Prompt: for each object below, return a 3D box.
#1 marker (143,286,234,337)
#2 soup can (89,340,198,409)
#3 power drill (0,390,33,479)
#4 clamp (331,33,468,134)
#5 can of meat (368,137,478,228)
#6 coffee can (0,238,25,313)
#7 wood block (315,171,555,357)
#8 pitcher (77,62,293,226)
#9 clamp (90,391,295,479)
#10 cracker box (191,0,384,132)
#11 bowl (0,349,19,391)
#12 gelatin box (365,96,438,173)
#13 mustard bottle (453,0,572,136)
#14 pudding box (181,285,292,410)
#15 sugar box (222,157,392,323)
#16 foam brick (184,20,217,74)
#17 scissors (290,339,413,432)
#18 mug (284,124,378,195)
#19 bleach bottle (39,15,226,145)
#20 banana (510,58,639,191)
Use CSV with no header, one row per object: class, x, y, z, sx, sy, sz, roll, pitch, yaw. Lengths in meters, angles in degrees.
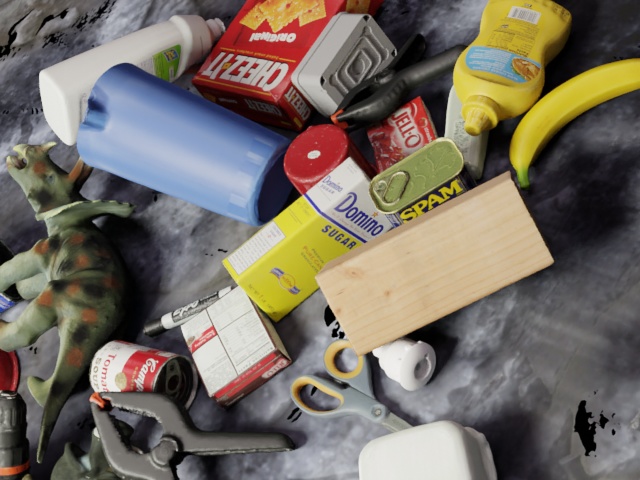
marker,-0.149,0.083,1.216,0.121,0.020,0.020,-23,48,15
soup can,-0.192,0.150,1.160,0.102,0.068,0.068,8,63,36
power drill,-0.383,0.233,1.174,0.188,0.057,0.184,17,104,44
clamp,0.083,-0.184,1.237,0.171,0.039,0.120,-32,22,-2
can of meat,0.114,-0.044,1.102,0.102,0.084,0.057,-32,47,8
coffee can,-0.462,0.066,1.364,0.140,0.102,0.103,-29,47,10
wood block,0.111,0.022,1.031,0.206,0.090,0.090,-27,4,12
pitcher,-0.148,-0.108,1.257,0.243,0.145,0.149,24,54,19
clamp,-0.140,0.209,1.067,0.210,0.036,0.164,40,78,20
cracker box,-0.043,-0.254,1.361,0.164,0.072,0.213,18,69,41
bowl,-0.450,0.181,1.305,0.162,0.055,0.162,-16,51,21
gelatin box,0.095,-0.111,1.201,0.073,0.030,0.089,-25,48,14
mustard bottle,0.197,-0.184,1.149,0.096,0.058,0.191,20,58,16
pudding box,-0.092,0.113,1.147,0.090,0.039,0.113,-35,48,3
sugar box,-0.007,0.001,1.138,0.176,0.093,0.048,-38,47,2
foam brick,-0.179,-0.264,1.467,0.078,0.053,0.051,5,61,32
scissors,0.060,0.151,1.040,0.202,0.016,0.096,9,63,35
mug,0.010,-0.084,1.197,0.093,0.081,0.117,-26,48,13
bleach bottle,-0.229,-0.217,1.355,0.250,0.103,0.068,-30,62,-26
banana,0.265,-0.134,1.111,0.198,0.037,0.070,-41,67,1
